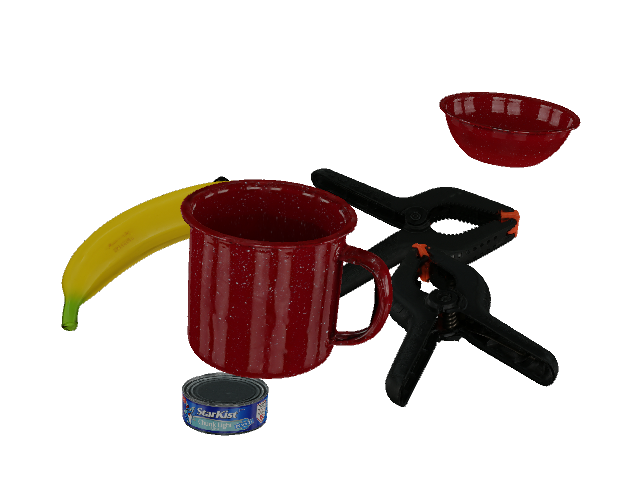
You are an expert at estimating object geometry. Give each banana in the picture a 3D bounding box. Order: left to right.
[{"bbox_3d":[-0.109,-0.003,0.776,0.197,0.070,0.037,-29,-23,-16],"label":"banana"}]

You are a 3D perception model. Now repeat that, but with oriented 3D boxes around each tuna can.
[{"bbox_3d":[-0.095,0.162,1.058,0.086,0.034,0.086,2,13,-1],"label":"tuna can"}]

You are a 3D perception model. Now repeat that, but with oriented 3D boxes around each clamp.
[{"bbox_3d":[0.087,-0.004,1.040,0.210,0.164,0.036,3,-40,5],"label":"clamp"},{"bbox_3d":[0.103,0.059,0.788,0.120,0.039,0.171,2,36,-3],"label":"clamp"}]

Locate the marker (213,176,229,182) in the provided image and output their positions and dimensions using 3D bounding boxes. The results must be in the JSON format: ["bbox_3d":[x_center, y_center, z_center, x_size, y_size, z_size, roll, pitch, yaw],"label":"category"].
[{"bbox_3d":[-0.106,-0.020,1.162,0.020,0.121,0.020,2,42,-2],"label":"marker"}]

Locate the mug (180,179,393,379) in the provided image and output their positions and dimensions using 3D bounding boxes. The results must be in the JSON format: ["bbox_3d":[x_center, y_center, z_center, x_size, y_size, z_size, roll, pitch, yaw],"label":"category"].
[{"bbox_3d":[-0.018,0.023,0.570,0.117,0.081,0.093,11,24,14],"label":"mug"}]

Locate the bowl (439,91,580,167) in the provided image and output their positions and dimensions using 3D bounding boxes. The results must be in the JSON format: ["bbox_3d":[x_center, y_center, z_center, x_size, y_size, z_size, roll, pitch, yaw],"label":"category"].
[{"bbox_3d":[0.215,-0.125,1.235,0.162,0.055,0.162,4,23,-2],"label":"bowl"}]
